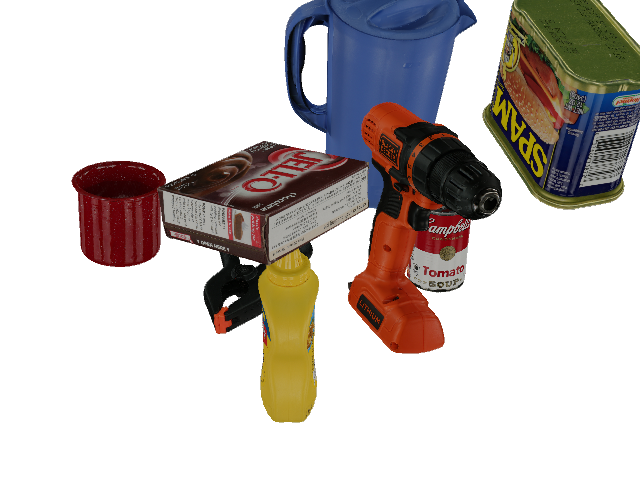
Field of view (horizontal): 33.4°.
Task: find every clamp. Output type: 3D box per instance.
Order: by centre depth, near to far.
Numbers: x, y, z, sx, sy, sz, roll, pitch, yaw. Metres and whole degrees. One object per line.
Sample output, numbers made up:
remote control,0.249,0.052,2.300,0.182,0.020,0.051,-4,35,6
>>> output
clamp,-0.077,0.044,1.250,0.120,0.039,0.171,-2,40,12

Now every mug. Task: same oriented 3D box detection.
mug,-0.205,-0.032,1.097,0.093,0.081,0.117,1,28,-7

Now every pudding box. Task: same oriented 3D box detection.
pudding box,-0.035,-0.027,0.694,0.090,0.039,0.113,13,30,34

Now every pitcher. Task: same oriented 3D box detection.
pitcher,0.055,-0.153,1.117,0.149,0.243,0.144,32,51,24

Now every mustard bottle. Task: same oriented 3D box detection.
mustard bottle,-0.031,0.080,1.037,0.058,0.192,0.096,1,38,0

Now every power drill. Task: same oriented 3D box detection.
power drill,0.081,-0.004,0.883,0.057,0.188,0.185,-3,26,-23

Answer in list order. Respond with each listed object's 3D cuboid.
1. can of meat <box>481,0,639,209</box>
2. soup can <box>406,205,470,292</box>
can of meat,0.138,-0.083,0.603,0.057,0.084,0.102,-9,46,-14
soup can,0.133,-0.002,1.202,0.068,0.102,0.068,1,29,-1
